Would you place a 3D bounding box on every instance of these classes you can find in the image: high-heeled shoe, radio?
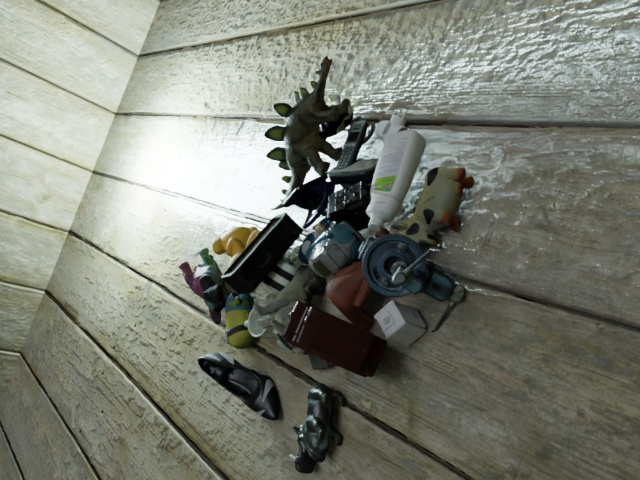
[{"bbox_3d":[-0.205,0.360,1.342,0.249,0.145,0.086,32,98,50],"label":"high-heeled shoe"},{"bbox_3d":[-0.149,0.034,1.399,0.229,0.073,0.131,-52,13,-17],"label":"radio"}]

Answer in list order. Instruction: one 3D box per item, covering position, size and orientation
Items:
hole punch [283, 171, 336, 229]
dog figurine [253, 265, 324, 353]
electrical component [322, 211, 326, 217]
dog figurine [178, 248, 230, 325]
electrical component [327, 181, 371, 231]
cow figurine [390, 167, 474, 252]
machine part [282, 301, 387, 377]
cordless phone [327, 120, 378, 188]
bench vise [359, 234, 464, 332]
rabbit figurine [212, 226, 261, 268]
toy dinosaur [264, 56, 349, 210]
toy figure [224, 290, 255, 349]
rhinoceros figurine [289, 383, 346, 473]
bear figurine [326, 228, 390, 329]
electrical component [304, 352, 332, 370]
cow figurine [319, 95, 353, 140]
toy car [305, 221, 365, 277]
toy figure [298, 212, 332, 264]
[{"bbox_3d":[-0.014,-0.100,1.377,0.092,0.116,0.142,51,145,7],"label":"hole punch"},{"bbox_3d":[-0.039,0.162,1.278,0.190,0.121,0.172,-38,70,-22],"label":"dog figurine"},{"bbox_3d":[0.038,-0.057,1.367,0.094,0.021,0.063,-12,64,44],"label":"electrical component"},{"bbox_3d":[-0.321,0.148,1.594,0.108,0.191,0.219,-30,70,-14],"label":"dog figurine"},{"bbox_3d":[0.084,-0.074,1.256,0.134,0.114,0.058,-21,54,41],"label":"electrical component"},{"bbox_3d":[0.229,-0.059,1.120,0.127,0.085,0.194,17,88,43],"label":"cow figurine"},{"bbox_3d":[0.028,0.204,1.099,0.201,0.201,0.087,91,-156,-80],"label":"machine part"},{"bbox_3d":[0.109,-0.214,1.322,0.147,0.088,0.184,4,71,47],"label":"cordless phone"},{"bbox_3d":[0.170,0.069,1.003,0.224,0.240,0.129,39,97,5],"label":"bench vise"},{"bbox_3d":[-0.213,0.044,1.518,0.162,0.121,0.173,-24,32,12],"label":"rabbit figurine"},{"bbox_3d":[-0.044,-0.254,1.423,0.199,0.105,0.470,26,123,19],"label":"toy dinosaur"},{"bbox_3d":[-0.219,0.208,1.476,0.089,0.082,0.180,-22,55,41],"label":"toy figure"},{"bbox_3d":[-0.011,0.409,1.170,0.112,0.073,0.190,0,73,45],"label":"rhinoceros figurine"},{"bbox_3d":[0.110,0.081,1.181,0.196,0.131,0.120,-43,45,0],"label":"bear figurine"},{"bbox_3d":[0.007,0.256,1.246,0.102,0.045,0.078,-27,83,39],"label":"electrical component"},{"bbox_3d":[0.021,-0.309,1.468,0.167,0.068,0.098,-38,53,33],"label":"cow figurine"},{"bbox_3d":[0.024,0.035,1.256,0.162,0.109,0.103,-33,12,37],"label":"toy car"},{"bbox_3d":[-0.001,-0.003,1.345,0.154,0.064,0.058,-56,7,32],"label":"toy figure"}]
